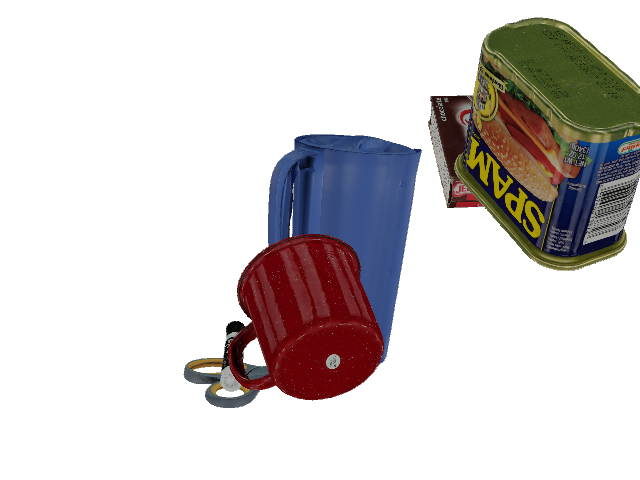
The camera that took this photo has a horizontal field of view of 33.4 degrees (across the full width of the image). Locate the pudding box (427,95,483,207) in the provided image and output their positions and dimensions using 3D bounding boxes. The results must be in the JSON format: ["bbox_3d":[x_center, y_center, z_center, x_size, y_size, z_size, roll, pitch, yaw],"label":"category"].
[{"bbox_3d":[0.143,-0.077,0.900,0.090,0.039,0.113,-2,43,-5],"label":"pudding box"}]

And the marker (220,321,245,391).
[{"bbox_3d":[-0.079,0.103,0.977,0.020,0.020,0.121,0,18,-2],"label":"marker"}]

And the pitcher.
[{"bbox_3d":[0.020,0.011,1.130,0.149,0.243,0.145,6,12,2],"label":"pitcher"}]

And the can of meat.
[{"bbox_3d":[0.116,-0.050,0.534,0.057,0.084,0.102,-16,46,-20],"label":"can of meat"}]

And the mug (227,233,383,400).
[{"bbox_3d":[-0.015,0.063,0.747,0.117,0.081,0.093,-32,-46,10],"label":"mug"}]

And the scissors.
[{"bbox_3d":[-0.051,0.157,1.191,0.201,0.016,0.096,4,25,-13],"label":"scissors"}]
